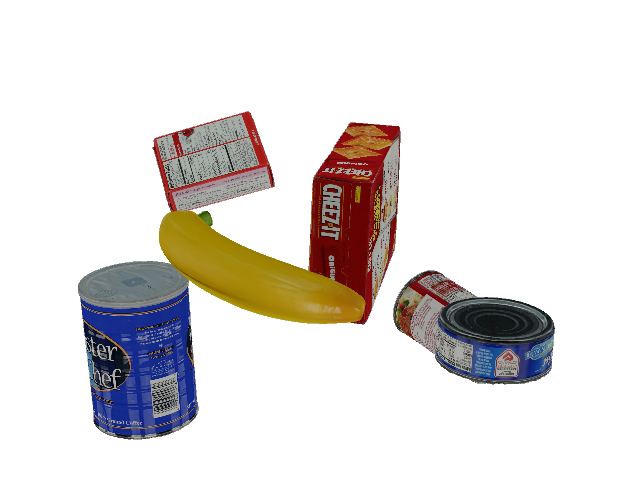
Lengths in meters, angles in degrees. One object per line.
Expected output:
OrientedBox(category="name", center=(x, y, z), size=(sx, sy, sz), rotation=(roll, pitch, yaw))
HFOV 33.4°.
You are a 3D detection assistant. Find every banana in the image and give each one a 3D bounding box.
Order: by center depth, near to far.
OrientedBox(category="banana", center=(-0.055, 0.013, 0.702), size=(0.069, 0.037, 0.198), rotation=(-19, 31, -31))

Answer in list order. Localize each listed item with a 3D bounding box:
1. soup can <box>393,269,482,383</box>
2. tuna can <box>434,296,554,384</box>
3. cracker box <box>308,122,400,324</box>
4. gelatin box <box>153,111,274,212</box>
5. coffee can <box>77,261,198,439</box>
OrientedBox(category="soup can", center=(0.125, 0.079, 0.983), size=(0.068, 0.068, 0.102), rotation=(0, 23, -39))
OrientedBox(category="tuna can", center=(0.128, 0.072, 0.782), size=(0.086, 0.034, 0.086), rotation=(1, 19, -1))
OrientedBox(category="cracker box", center=(0.040, -0.027, 1.202), size=(0.072, 0.164, 0.213), rotation=(6, 22, 11))
OrientedBox(category="gelatin box", center=(-0.090, -0.065, 0.892), size=(0.089, 0.030, 0.073), rotation=(-17, 46, -5))
OrientedBox(category="coffee can", center=(-0.172, 0.102, 1.016), size=(0.103, 0.140, 0.103), rotation=(-2, 20, 0))
